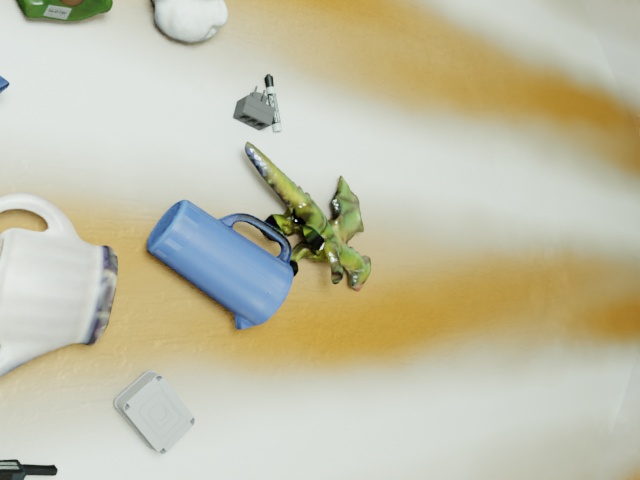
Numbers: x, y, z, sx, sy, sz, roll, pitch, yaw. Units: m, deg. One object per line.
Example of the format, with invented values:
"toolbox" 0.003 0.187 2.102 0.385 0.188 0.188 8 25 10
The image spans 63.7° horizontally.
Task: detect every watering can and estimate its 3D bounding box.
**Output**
"watering can" -0.412 0.109 0.727 0.223 0.103 0.351 15 75 -36

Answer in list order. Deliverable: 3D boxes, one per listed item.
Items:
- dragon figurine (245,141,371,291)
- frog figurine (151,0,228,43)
"dragon figurine" 0.003 -0.055 1.090 0.247 0.121 0.406 -42 113 -51
"frog figurine" -0.221 -0.422 0.906 0.136 0.159 0.124 23 74 -34
